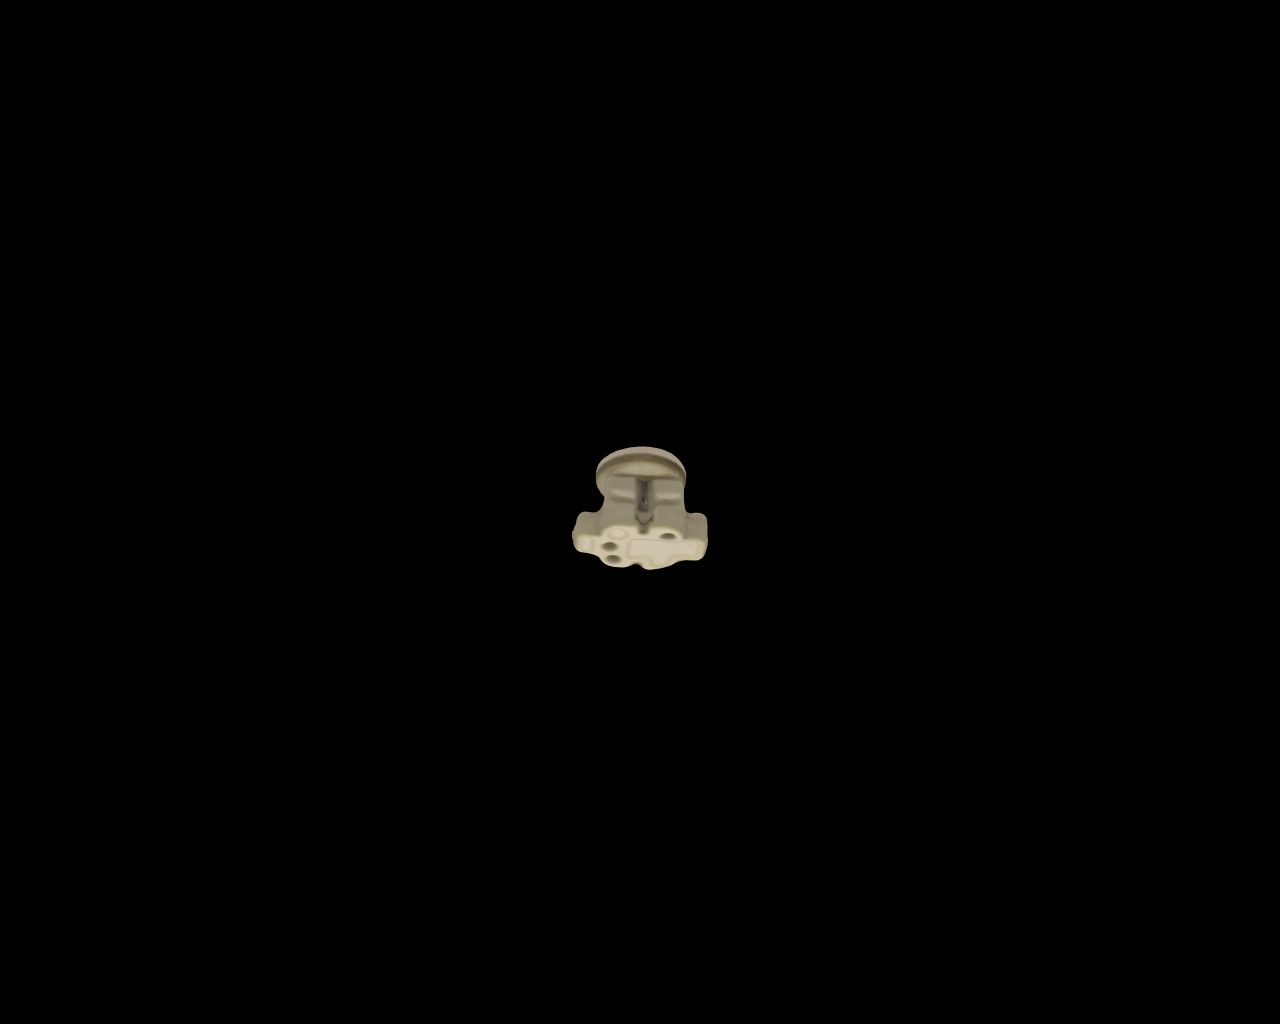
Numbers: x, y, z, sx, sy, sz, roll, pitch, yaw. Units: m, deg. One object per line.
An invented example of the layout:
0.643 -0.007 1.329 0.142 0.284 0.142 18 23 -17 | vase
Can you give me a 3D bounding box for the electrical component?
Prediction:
0.001 -0.003 0.650 0.078 0.057 0.058 3 -32 -5 | electrical component
